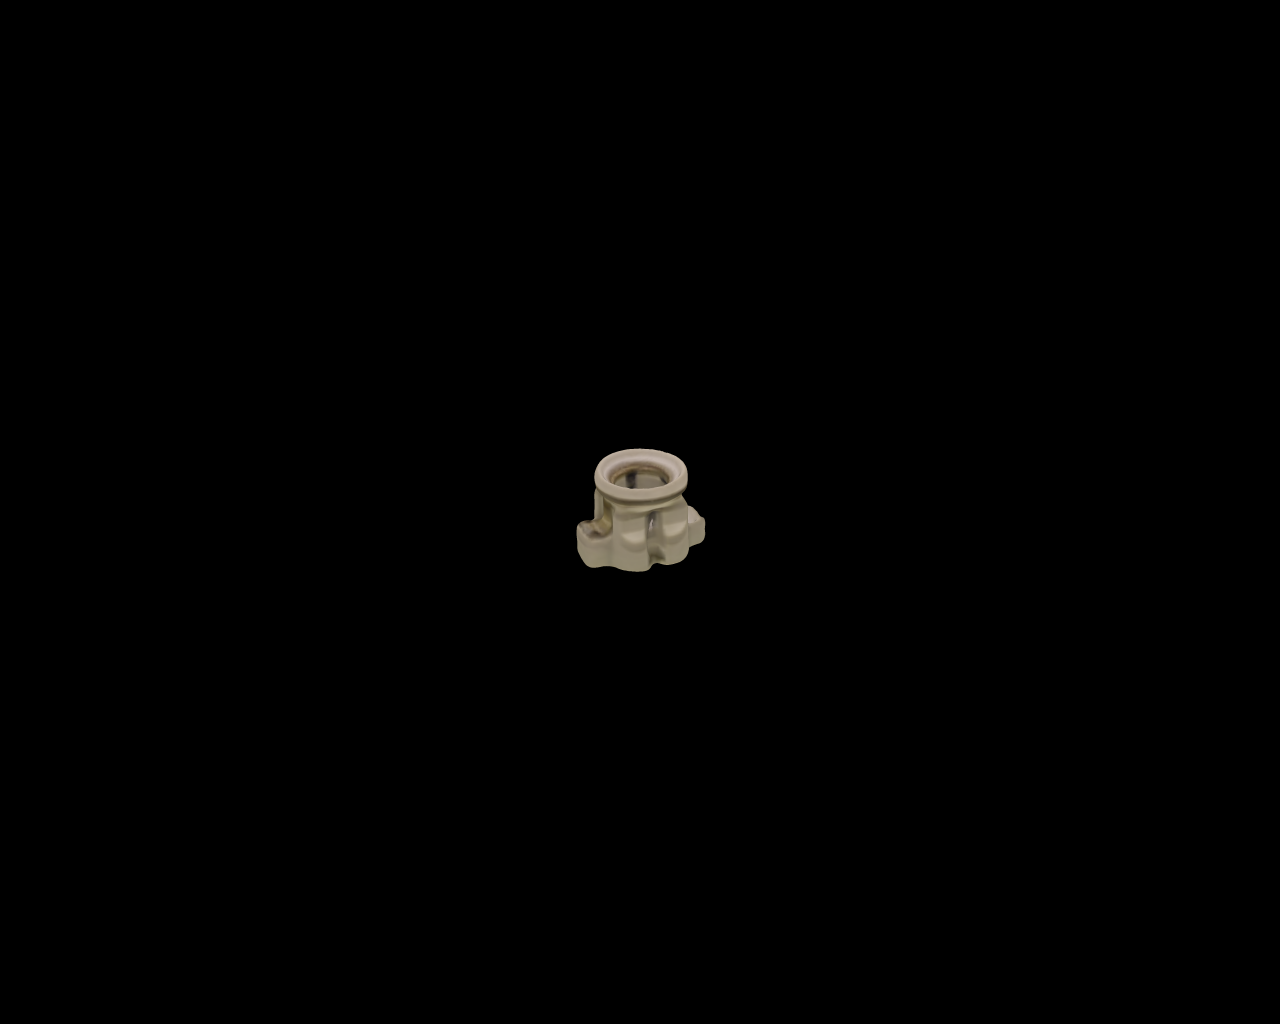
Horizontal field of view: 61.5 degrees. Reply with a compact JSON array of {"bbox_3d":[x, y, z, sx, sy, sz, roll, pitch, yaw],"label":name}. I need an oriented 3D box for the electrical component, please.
[{"bbox_3d":[0.001,-0.003,0.650,0.078,0.056,0.058,-11,32,-18],"label":"electrical component"}]
